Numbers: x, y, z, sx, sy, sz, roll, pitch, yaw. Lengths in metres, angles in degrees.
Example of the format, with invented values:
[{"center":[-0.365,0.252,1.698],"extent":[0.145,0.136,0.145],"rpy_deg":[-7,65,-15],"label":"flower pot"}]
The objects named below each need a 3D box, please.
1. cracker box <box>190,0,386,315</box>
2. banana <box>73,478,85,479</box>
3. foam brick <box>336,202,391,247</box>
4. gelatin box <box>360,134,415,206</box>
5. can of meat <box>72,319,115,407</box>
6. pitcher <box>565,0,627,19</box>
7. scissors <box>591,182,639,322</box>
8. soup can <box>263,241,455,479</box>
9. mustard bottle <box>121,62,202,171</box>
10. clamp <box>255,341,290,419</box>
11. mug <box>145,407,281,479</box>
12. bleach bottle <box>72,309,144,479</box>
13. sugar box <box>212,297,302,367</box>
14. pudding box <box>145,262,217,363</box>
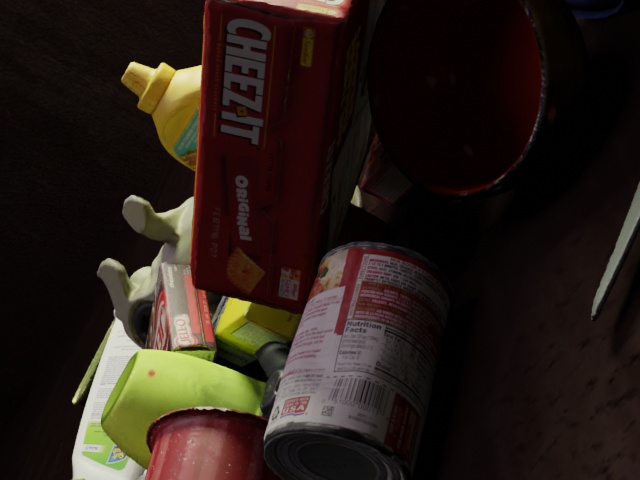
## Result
[{"center":[-0.007,-0.090,0.582],"extent":[0.213,0.072,0.164],"rpy_deg":[-68,-12,-55],"label":"cracker box"},{"center":[-0.095,0.181,0.628],"extent":[0.197,0.037,0.069],"rpy_deg":[62,-161,-70],"label":"banana"},{"center":[-0.004,0.001,0.679],"extent":[0.053,0.078,0.051],"rpy_deg":[-66,11,-20],"label":"foam brick"},{"center":[0.064,-0.074,0.679],"extent":[0.089,0.030,0.073],"rpy_deg":[-46,19,48],"label":"gelatin box"},{"center":[-0.189,0.137,1.080],"extent":[0.102,0.084,0.057],"rpy_deg":[-65,13,-13],"label":"can of meat"},{"center":[0.145,-0.242,0.503],"extent":[0.243,0.144,0.149],"rpy_deg":[-59,31,-2],"label":"pitcher"},{"center":[0.138,-0.066,0.415],"extent":[0.202,0.016,0.096],"rpy_deg":[-61,11,3],"label":"scissors"},{"center":[0.019,0.060,0.487],"extent":[0.069,0.068,0.102],"rpy_deg":[-45,21,50],"label":"soup can"},{"center":[-0.070,-0.086,0.851],"extent":[0.096,0.191,0.058],"rpy_deg":[-48,18,46],"label":"mustard bottle"},{"center":[-0.014,0.088,0.623],"extent":[0.172,0.039,0.120],"rpy_deg":[-41,30,47],"label":"clamp"},{"center":[-0.056,0.152,0.555],"extent":[0.117,0.093,0.081],"rpy_deg":[110,174,-50],"label":"mug"},{"center":[-0.176,0.170,0.953],"extent":[0.103,0.068,0.250],"rpy_deg":[-3,50,28],"label":"bleach bottle"},{"center":[-0.039,0.036,0.784],"extent":[0.093,0.048,0.176],"rpy_deg":[-66,11,-18],"label":"sugar box"},{"center":[-0.110,0.087,0.824],"extent":[0.090,0.039,0.114],"rpy_deg":[-105,22,-45],"label":"pudding box"}]
